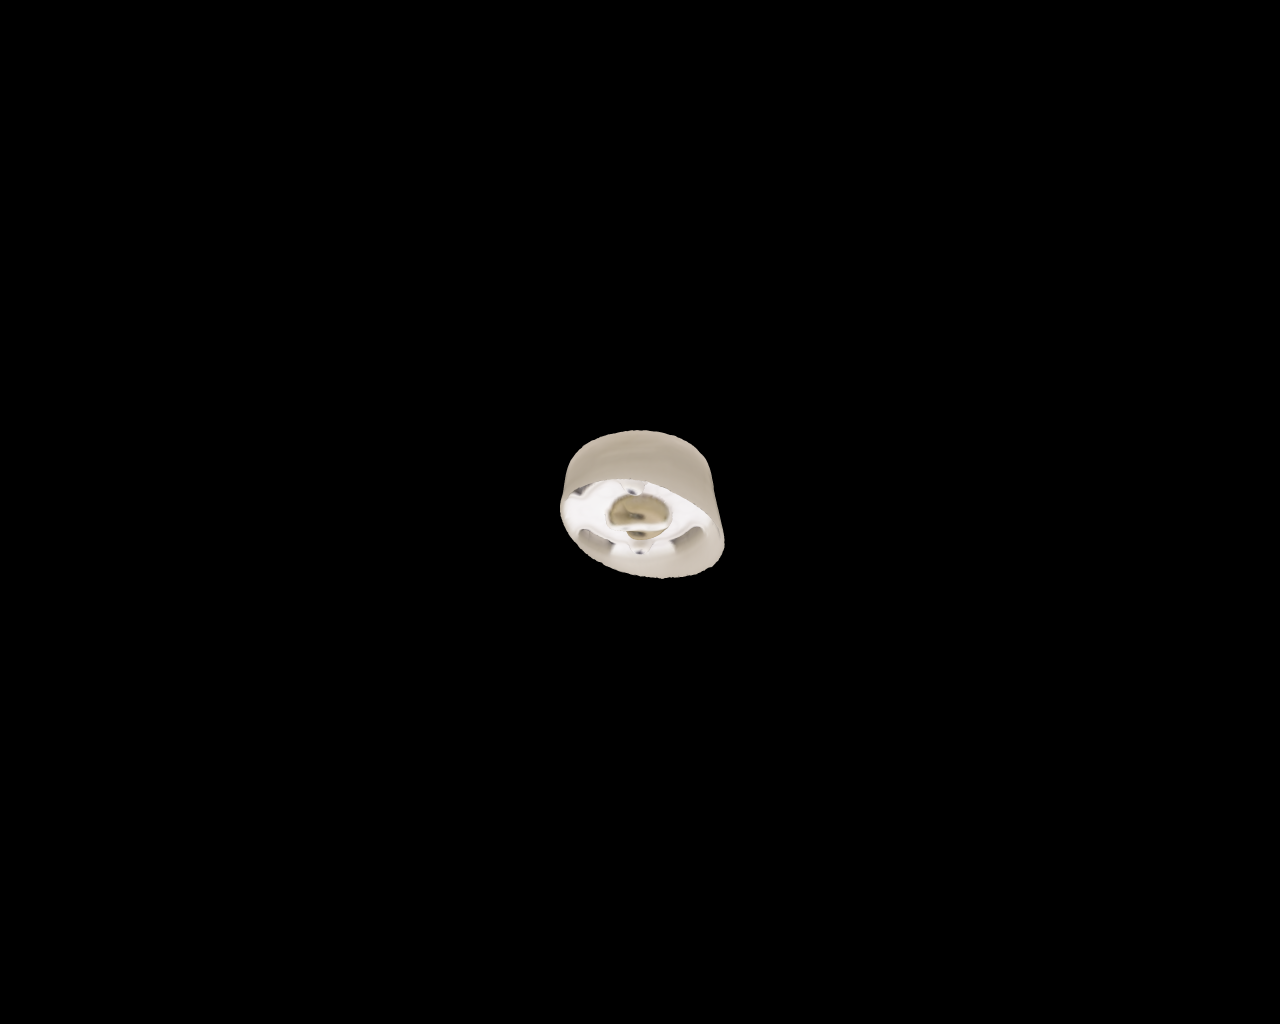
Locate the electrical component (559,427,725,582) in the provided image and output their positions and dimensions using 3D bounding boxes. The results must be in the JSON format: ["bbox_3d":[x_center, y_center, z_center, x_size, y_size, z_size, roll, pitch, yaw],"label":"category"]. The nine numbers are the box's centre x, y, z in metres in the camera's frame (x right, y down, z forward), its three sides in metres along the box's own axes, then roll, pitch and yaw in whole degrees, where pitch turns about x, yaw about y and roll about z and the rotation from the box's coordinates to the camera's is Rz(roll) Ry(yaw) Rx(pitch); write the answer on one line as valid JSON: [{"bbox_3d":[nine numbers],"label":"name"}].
[{"bbox_3d":[0.001,-0.003,0.650,0.099,0.064,0.099,0,-38,0],"label":"electrical component"}]
